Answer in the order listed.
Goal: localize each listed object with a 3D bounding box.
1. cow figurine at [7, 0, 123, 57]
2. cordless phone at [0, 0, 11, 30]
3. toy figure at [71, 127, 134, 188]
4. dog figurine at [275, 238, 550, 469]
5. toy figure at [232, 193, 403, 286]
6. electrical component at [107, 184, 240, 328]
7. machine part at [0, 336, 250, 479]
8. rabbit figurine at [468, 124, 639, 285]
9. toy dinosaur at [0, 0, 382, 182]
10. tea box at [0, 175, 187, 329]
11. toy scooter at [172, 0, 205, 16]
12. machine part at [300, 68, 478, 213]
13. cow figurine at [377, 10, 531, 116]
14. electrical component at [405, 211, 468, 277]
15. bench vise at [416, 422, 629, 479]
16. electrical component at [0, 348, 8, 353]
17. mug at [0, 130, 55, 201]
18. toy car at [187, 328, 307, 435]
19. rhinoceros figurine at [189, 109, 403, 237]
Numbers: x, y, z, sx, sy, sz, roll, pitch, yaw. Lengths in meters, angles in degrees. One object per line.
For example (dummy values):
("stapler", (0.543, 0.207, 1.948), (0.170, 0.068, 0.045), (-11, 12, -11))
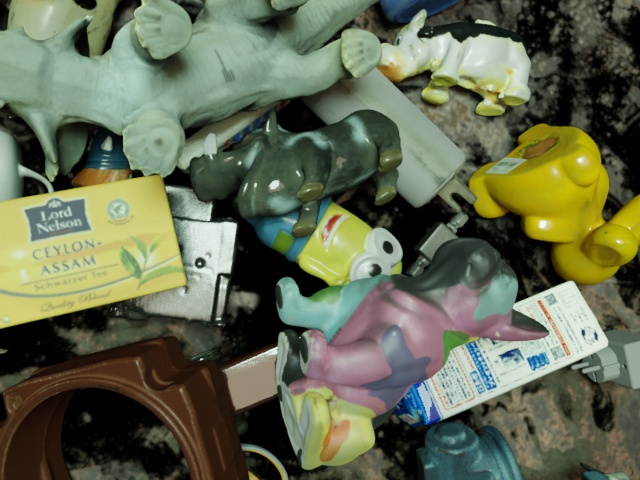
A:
("cow figurine", (-0.225, -0.213, 0.499), (0.086, 0.127, 0.194), (22, 102, 26))
("cordless phone", (-0.370, -0.251, 0.493), (0.184, 0.089, 0.146), (29, 85, -2))
("toy figure", (-0.218, -0.034, 0.515), (0.064, 0.057, 0.154), (18, 85, 27))
("dog figurine", (0.077, 0.092, 0.463), (0.219, 0.109, 0.191), (-6, 116, -15))
("toy figure", (0.001, -0.005, 0.537), (0.180, 0.089, 0.082), (30, 92, 3))
("electrical component", (-0.139, 0.014, 0.527), (0.115, 0.058, 0.134), (6, 88, -10))
("machine part", (-0.177, 0.200, 0.475), (0.202, 0.087, 0.201), (-15, 91, 11))
("rabbit figurine", (0.266, -0.026, 0.551), (0.122, 0.162, 0.173), (-37, 111, -19))
("toy dinosaur", (-0.090, -0.148, 0.445), (0.405, 0.192, 0.131), (-24, 115, -29))
("tea box", (-0.205, 0.011, 0.444), (0.170, 0.068, 0.098), (-14, 91, -16))
("toy scooter", (-0.086, -0.242, 0.527), (0.184, 0.075, 0.135), (11, 88, -27))
("machine part", (0.063, -0.115, 0.549), (0.243, 0.079, 0.079), (42, 83, -5))
("cow figurine", (0.138, -0.196, 0.566), (0.167, 0.068, 0.098), (12, 81, -11))
("electrical component", (0.139, 0.016, 0.583), (0.063, 0.021, 0.094), (41, 83, -5))
("bench vise", (0.192, 0.281, 0.536), (0.241, 0.129, 0.223), (-8, 92, -4))
("electrical component", (-0.321, 0.061, 0.509), (0.078, 0.045, 0.102), (23, 82, 22))
("mug", (-0.304, -0.048, 0.496), (0.110, 0.081, 0.107), (5, 81, -8))
("toy car", (-0.039, 0.127, 0.538), (0.202, 0.053, 0.089), (-23, 85, -8))
("rhinoceros figurine", (-0.018, -0.068, 0.471), (0.190, 0.073, 0.112), (-15, 65, -6))
